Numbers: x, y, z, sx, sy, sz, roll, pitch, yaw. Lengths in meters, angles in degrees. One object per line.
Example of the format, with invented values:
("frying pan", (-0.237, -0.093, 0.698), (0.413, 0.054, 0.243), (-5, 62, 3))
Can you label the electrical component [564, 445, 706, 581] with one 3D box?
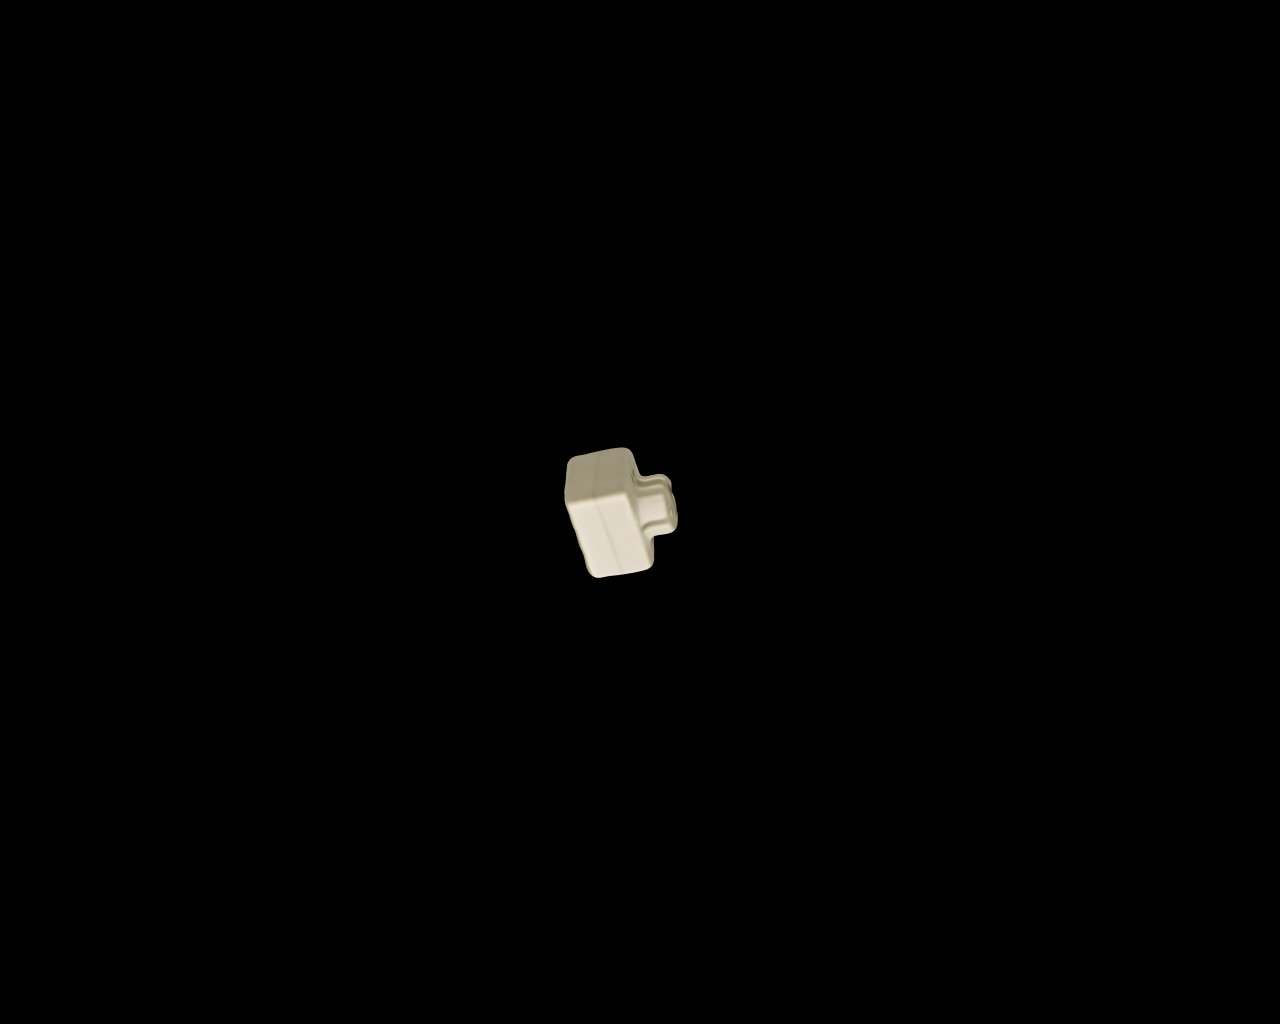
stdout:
("electrical component", (0.001, -0.003, 0.650), (0.077, 0.065, 0.047), (-11, 39, 9))
